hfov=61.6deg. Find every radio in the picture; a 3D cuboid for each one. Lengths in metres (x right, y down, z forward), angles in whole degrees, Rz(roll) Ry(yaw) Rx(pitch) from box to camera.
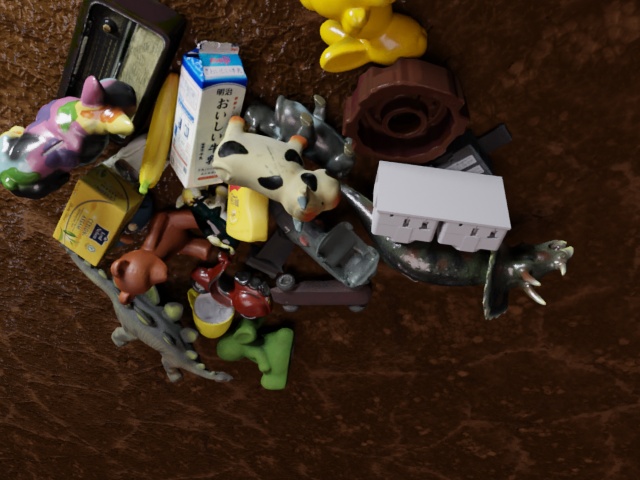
[{"bbox_3d":[-0.307,-0.265,0.817,0.131,0.073,0.229,31,130,-13],"label":"radio"}]

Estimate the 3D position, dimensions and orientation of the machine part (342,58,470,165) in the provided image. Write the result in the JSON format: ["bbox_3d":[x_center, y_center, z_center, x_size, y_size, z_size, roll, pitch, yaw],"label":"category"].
[{"bbox_3d":[0.120,-0.178,0.762,0.179,0.056,0.179,1,152,1],"label":"machine part"}]

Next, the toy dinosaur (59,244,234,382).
[{"bbox_3d":[-0.381,0.165,1.166,0.471,0.105,0.198,34,139,2],"label":"toy dinosaur"}]

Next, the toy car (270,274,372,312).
[{"bbox_3d":[0.003,0.102,1.071,0.202,0.053,0.089,-1,140,10],"label":"toy car"}]

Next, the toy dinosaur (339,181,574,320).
[{"bbox_3d":[0.177,0.011,0.860,0.405,0.192,0.131,13,130,0],"label":"toy dinosaur"}]

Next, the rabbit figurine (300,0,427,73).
[{"bbox_3d":[0.064,-0.281,0.693,0.162,0.122,0.173,-28,138,34],"label":"rabbit figurine"}]

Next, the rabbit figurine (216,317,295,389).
[{"bbox_3d":[-0.146,0.238,1.178,0.170,0.121,0.158,8,124,3],"label":"rabbit figurine"}]

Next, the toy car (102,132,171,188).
[{"bbox_3d":[-0.343,-0.125,0.957,0.202,0.056,0.073,-26,120,30],"label":"toy car"}]

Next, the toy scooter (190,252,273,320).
[{"bbox_3d":[-0.171,0.086,1.085,0.184,0.075,0.135,25,135,-3],"label":"toy scooter"}]

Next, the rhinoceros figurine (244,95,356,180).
[{"bbox_3d":[-0.025,-0.166,0.842,0.190,0.073,0.112,27,142,-12],"label":"rhinoceros figurine"}]

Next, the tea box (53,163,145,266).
[{"bbox_3d":[-0.395,-0.042,0.957,0.098,0.068,0.169,37,127,-8],"label":"tea box"}]

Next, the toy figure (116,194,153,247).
[{"bbox_3d":[-0.370,-0.031,1.039,0.058,0.064,0.154,36,131,-10],"label":"toy figure"}]

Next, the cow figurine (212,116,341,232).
[{"bbox_3d":[-0.062,-0.093,0.783,0.195,0.127,0.085,19,145,0],"label":"cow figurine"}]

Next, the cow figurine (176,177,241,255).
[{"bbox_3d":[-0.200,-0.051,0.960,0.068,0.098,0.167,-23,122,37],"label":"cow figurine"}]

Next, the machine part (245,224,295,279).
[{"bbox_3d":[-0.088,0.021,1.035,0.084,0.039,0.139,35,131,-10],"label":"machine part"}]

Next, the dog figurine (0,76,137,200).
[{"bbox_3d":[-0.358,-0.152,0.770,0.219,0.191,0.108,-12,121,44],"label":"dog figurine"}]

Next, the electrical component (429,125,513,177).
[{"bbox_3d":[0.236,-0.126,0.824,0.119,0.048,0.074,-23,123,32],"label":"electrical component"}]

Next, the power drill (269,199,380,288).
[{"bbox_3d":[-0.002,-0.003,0.900,0.232,0.086,0.207,44,169,-22],"label":"power drill"}]

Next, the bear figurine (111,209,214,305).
[{"bbox_3d":[-0.288,0.029,0.984,0.132,0.196,0.120,8,128,5],"label":"bear figurine"}]
